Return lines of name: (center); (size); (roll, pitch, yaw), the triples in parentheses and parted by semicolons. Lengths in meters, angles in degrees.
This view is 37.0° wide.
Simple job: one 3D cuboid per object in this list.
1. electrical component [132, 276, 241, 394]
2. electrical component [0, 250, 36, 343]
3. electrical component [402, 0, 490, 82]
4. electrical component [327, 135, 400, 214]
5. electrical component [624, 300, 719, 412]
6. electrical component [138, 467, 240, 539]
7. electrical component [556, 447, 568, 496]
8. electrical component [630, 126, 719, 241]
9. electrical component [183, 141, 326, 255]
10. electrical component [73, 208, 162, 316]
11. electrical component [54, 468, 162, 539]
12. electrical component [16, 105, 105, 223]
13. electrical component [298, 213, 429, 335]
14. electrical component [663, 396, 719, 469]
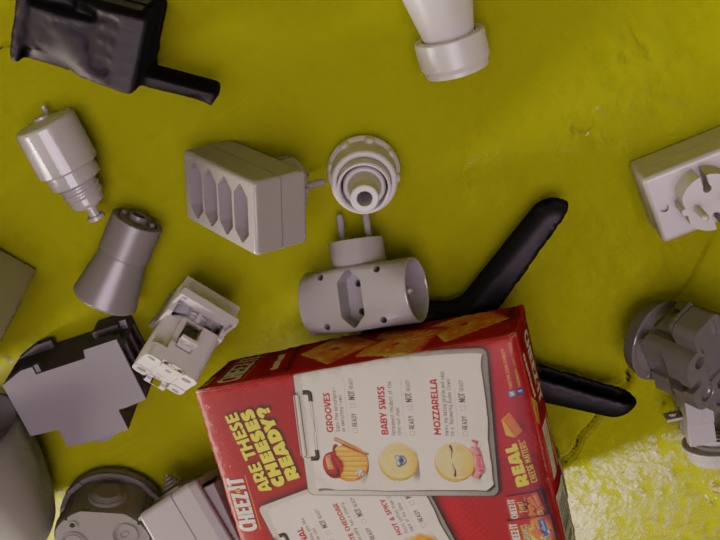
electrical component: (-0.118, 0.046, 0.717); (0.042, 0.063, 0.081); (33, 151, -12)
electrical component: (-0.270, 0.047, 0.700); (0.056, 0.108, 0.108); (32, 109, -16)
electrical component: (0.052, -0.147, 0.652); (0.045, 0.045, 0.055); (-15, 113, 6)
electrical component: (0.003, -0.055, 0.682); (0.048, 0.062, 0.048); (0, 113, 0)
electrical component: (0.216, 0.053, 0.723); (0.058, 0.057, 0.078); (-42, 128, -18)
electrical component: (-0.107, 0.184, 0.774); (0.061, 0.062, 0.096); (-34, 83, 13)
electrical component: (0.076, 0.146, 0.775); (0.138, 0.052, 0.073); (-13, 113, 5)
electrical component: (0.216, -0.049, 0.679); (0.066, 0.076, 0.047); (-22, 111, 9)
electrical component: (-0.058, -0.051, 0.683); (0.076, 0.083, 0.047); (-17, 119, -35)
electrical component: (-0.158, -0.008, 0.714); (0.044, 0.044, 0.065); (23, 106, -10)
electrical component: (-0.185, 0.191, 0.793); (0.080, 0.051, 0.080); (0, 113, -1)
electrical component: (-0.187, -0.067, 0.688); (0.040, 0.040, 0.078); (-21, 112, 8)
electrical component: (0.000, 0.000, 0.712); (0.077, 0.043, 0.079); (-9, 88, 23)
electrical component: (0.251, 0.107, 0.764); (0.066, 0.048, 0.055); (-12, 105, 4)
